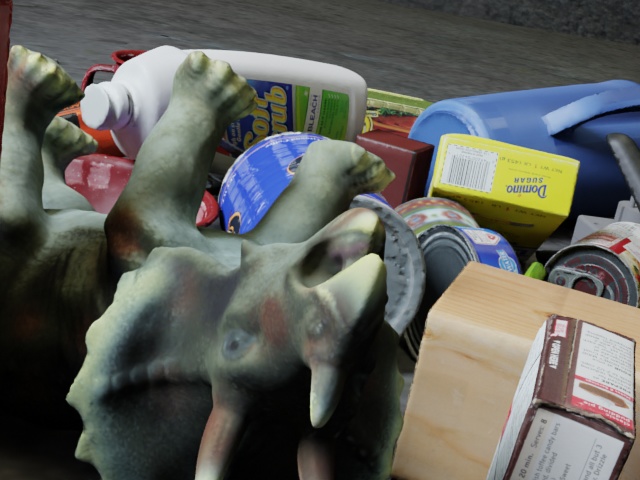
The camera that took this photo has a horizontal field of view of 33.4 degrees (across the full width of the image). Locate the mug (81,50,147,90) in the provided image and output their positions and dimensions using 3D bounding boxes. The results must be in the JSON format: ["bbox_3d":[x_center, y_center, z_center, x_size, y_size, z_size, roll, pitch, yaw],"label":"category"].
[{"bbox_3d":[-0.157,-0.122,0.954,0.117,0.081,0.093,11,18,0],"label":"mug"}]

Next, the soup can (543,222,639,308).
[{"bbox_3d":[0.202,0.027,0.744,0.069,0.068,0.102,21,20,27],"label":"soup can"}]

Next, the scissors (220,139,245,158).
[{"bbox_3d":[-0.022,-0.037,0.768,0.201,0.016,0.096,29,-4,-31],"label":"scissors"}]

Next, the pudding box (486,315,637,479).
[{"bbox_3d":[0.082,0.095,0.400,0.039,0.113,0.090,18,20,10],"label":"pudding box"}]

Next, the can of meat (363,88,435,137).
[{"bbox_3d":[0.061,-0.091,0.987,0.102,0.084,0.057,11,19,-1],"label":"can of meat"}]

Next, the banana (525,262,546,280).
[{"bbox_3d":[0.160,0.067,0.624,0.069,0.037,0.198,-30,38,-14],"label":"banana"}]

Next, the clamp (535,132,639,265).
[{"bbox_3d":[0.247,0.013,0.802,0.039,0.120,0.172,0,41,-50],"label":"clamp"}]

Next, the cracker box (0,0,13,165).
[{"bbox_3d":[-0.201,-0.007,0.373,0.163,0.214,0.072,-3,23,-37],"label":"cracker box"}]

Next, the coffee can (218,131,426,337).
[{"bbox_3d":[-0.004,0.001,0.645,0.102,0.103,0.140,7,19,-14],"label":"coffee can"}]

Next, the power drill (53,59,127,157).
[{"bbox_3d":[-0.235,-0.088,0.823,0.184,0.057,0.188,-18,29,-28],"label":"power drill"}]

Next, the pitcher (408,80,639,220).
[{"bbox_3d":[0.203,-0.081,0.957,0.242,0.149,0.145,-8,26,-37],"label":"pitcher"}]

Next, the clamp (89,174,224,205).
[{"bbox_3d":[-0.089,-0.043,0.832,0.164,0.036,0.210,11,21,-6],"label":"clamp"}]

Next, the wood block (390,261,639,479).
[{"bbox_3d":[0.150,0.089,0.496,0.206,0.090,0.090,17,20,16],"label":"wood block"}]

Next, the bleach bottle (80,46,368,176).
[{"bbox_3d":[-0.067,-0.085,0.771,0.068,0.103,0.250,24,19,34],"label":"bleach bottle"}]

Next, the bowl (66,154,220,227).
[{"bbox_3d":[-0.146,-0.008,0.663,0.162,0.055,0.162,10,18,-3],"label":"bowl"}]

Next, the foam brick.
[{"bbox_3d":[0.053,-0.043,0.852,0.051,0.078,0.052,17,17,19],"label":"foam brick"}]

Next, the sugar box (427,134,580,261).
[{"bbox_3d":[0.124,-0.026,0.779,0.093,0.048,0.176,13,-12,5],"label":"sugar box"}]

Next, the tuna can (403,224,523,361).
[{"bbox_3d":[0.082,0.034,0.623,0.033,0.086,0.086,4,19,-27],"label":"tuna can"}]
